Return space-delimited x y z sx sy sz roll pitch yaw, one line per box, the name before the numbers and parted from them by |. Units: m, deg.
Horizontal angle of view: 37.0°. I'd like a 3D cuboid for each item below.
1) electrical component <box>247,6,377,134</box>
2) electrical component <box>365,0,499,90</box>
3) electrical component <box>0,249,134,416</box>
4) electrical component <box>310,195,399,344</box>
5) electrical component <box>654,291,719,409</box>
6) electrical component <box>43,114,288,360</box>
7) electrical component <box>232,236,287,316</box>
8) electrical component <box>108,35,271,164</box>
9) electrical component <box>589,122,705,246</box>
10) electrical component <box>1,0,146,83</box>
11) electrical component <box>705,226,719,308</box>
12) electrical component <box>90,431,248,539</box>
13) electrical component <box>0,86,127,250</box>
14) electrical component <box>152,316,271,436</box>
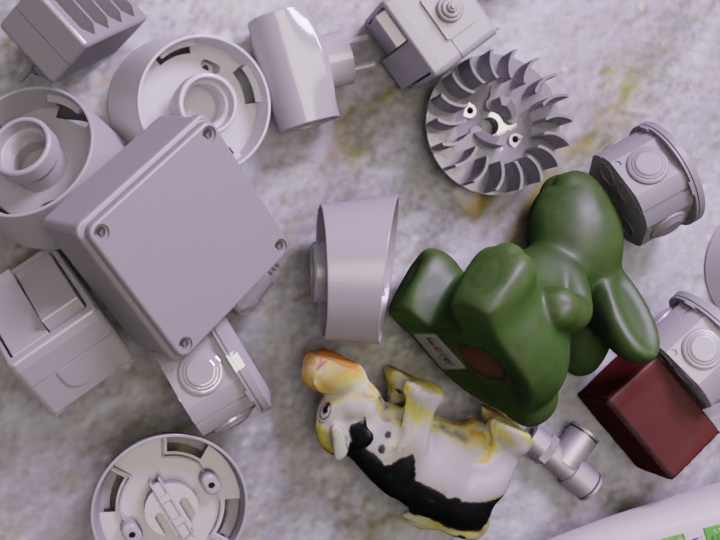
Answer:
electrical component | -0.028 -0.140 0.734 0.079 0.044 0.077 -17 93 -12
electrical component | 0.045 -0.163 0.723 0.061 0.096 0.061 -37 98 -5
electrical component | -0.196 0.030 0.671 0.062 0.096 0.061 -36 136 -11
electrical component | 0.000 0.000 0.714 0.064 0.099 0.099 -1 90 -7
electrical component | 0.244 0.058 0.776 0.051 0.080 0.080 -42 98 -4
electrical component | -0.115 -0.021 0.656 0.108 0.056 0.108 -48 125 -25
electrical component | -0.072 -0.001 0.727 0.035 0.035 0.061 39 79 -10
electrical component | -0.112 -0.109 0.717 0.099 0.064 0.099 -2 95 -26
electrical component | 0.205 -0.061 0.769 0.051 0.080 0.080 -29 96 -7
electrical component | -0.192 -0.146 0.687 0.076 0.083 0.047 -38 99 28
electrical component | 0.321 -0.004 0.814 0.099 0.064 0.099 3 82 -25
electrical component | -0.124 0.152 0.698 0.099 0.064 0.099 0 89 -13
electrical component | -0.198 -0.064 0.677 0.099 0.064 0.099 -4 68 10
electrical component | -0.096 0.066 0.698 0.051 0.080 0.080 -31 96 -7
